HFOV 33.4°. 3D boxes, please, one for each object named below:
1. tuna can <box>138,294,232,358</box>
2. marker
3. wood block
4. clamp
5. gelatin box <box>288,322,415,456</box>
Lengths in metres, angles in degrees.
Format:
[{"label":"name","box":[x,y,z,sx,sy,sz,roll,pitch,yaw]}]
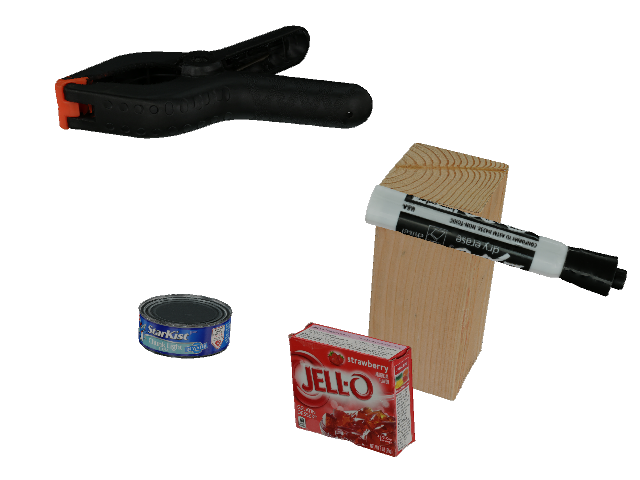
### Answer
[{"label":"tuna can","box":[-0.125,0.079,0.985,0.086,0.034,0.086,5,15,-1]},{"label":"marker","box":[0.080,0.000,0.492,0.121,0.020,0.020,17,3,9]},{"label":"wood block","box":[0.102,0.030,0.961,0.091,0.206,0.090,16,37,20]},{"label":"clamp","box":[-0.065,-0.093,0.617,0.171,0.039,0.120,-3,25,-11]},{"label":"gelatin box","box":[0.021,0.103,0.743,0.089,0.073,0.030,10,23,35]}]
